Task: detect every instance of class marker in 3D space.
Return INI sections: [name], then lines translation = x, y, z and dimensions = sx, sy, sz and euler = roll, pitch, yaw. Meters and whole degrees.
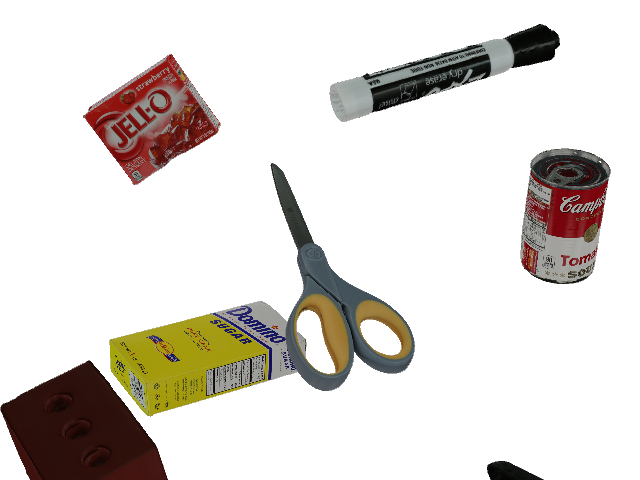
[marker]
translation = 0.063, -0.083, 0.524
dimensions = 0.121, 0.020, 0.020
euler = -18, 5, -14

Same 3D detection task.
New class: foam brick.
[foam brick]
translation = -0.115, 0.109, 0.528
dimensions = 0.052, 0.051, 0.078
euler = -27, 42, -24

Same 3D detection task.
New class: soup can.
[soup can]
translation = 0.215, -0.021, 0.947
dimensions = 0.068, 0.102, 0.068
euler = 0, 33, 0

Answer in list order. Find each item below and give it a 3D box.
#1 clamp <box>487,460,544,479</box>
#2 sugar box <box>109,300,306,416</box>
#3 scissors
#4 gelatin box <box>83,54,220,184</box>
[clamp]
translation = 0.215, 0.241, 0.835
dimensions = 0.210, 0.036, 0.164
euler = 0, 33, 25
[sugar box]
translation = -0.112, 0.114, 1.071
dimensions = 0.175, 0.048, 0.093
euler = -16, 32, -28
[scissors]
translation = 0.013, 0.022, 0.744
dimensions = 0.096, 0.201, 0.016
euler = 9, -45, -13
[gelatin box]
translation = -0.140, -0.100, 0.889
dimensions = 0.089, 0.073, 0.030
euler = -30, 19, 12
